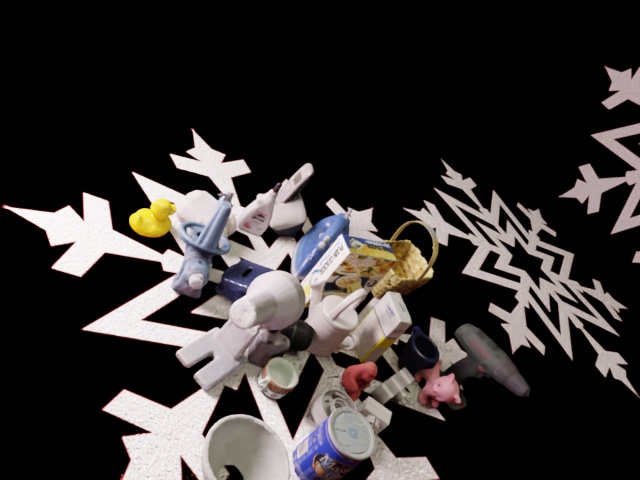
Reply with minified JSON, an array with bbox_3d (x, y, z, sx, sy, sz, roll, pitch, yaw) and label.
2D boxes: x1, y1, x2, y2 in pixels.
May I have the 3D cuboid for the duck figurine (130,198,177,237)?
[{"bbox_3d":[-0.374,-0.059,1.303,0.105,0.086,0.077,-9,56,-48],"label":"duck figurine"}]

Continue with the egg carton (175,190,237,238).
[{"bbox_3d":[-0.280,-0.054,1.403,0.150,0.069,0.107,38,33,-1],"label":"egg carton"}]

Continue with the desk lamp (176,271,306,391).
[{"bbox_3d":[-0.146,0.169,1.136,0.118,0.213,0.204,45,34,10],"label":"desk lamp"}]

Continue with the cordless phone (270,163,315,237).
[{"bbox_3d":[-0.069,-0.112,1.568,0.094,0.185,0.147,12,41,-34],"label":"cordless phone"}]

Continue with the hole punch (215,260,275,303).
[{"bbox_3d":[-0.170,0.093,1.314,0.101,0.091,0.109,39,33,1],"label":"hole punch"}]

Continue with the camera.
[{"bbox_3d":[-0.079,0.204,1.260,0.137,0.100,0.143,24,36,-22],"label":"camera"}]

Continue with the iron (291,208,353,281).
[{"bbox_3d":[0.014,0.006,1.548,0.118,0.141,0.259,39,33,0],"label":"iron"}]

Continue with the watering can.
[{"bbox_3d":[0.033,0.171,1.322,0.173,0.194,0.101,39,33,0],"label":"watering can"}]

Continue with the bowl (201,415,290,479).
[{"bbox_3d":[-0.140,0.397,0.997,0.168,0.074,0.167,25,36,-20],"label":"bowl"}]

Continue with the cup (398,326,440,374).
[{"bbox_3d":[0.240,0.288,1.471,0.092,0.095,0.117,18,39,-29],"label":"cup"}]

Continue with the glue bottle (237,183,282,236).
[{"bbox_3d":[-0.144,-0.086,1.475,0.078,0.173,0.037,18,38,-28],"label":"glue bottle"}]

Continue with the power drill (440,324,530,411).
[{"bbox_3d":[0.397,0.341,1.456,0.076,0.208,0.229,0,49,-43],"label":"power drill"}]

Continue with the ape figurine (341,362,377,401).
[{"bbox_3d":[0.096,0.313,1.307,0.078,0.092,0.076,10,43,-37],"label":"ape figurine"}]

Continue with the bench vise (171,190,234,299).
[{"bbox_3d":[-0.233,0.011,1.233,0.122,0.219,0.207,11,42,-36],"label":"bench vise"}]

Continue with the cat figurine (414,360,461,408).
[{"bbox_3d":[0.300,0.359,1.424,0.067,0.117,0.127,22,37,-24],"label":"cat figurine"}]
